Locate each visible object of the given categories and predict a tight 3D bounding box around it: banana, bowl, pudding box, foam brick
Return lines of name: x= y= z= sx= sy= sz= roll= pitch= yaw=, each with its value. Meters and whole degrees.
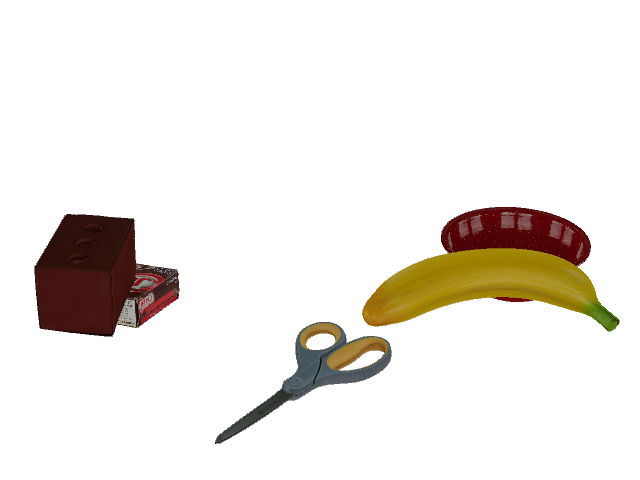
banana: x=0.123 y=0.034 z=0.794 sx=0.197 sy=0.037 sz=0.069 roll=1 pitch=35 yaw=-11
bowl: x=0.212 y=0.021 z=1.173 sx=0.162 sy=0.055 sz=0.162 roll=-1 pitch=28 yaw=0
pudding box: x=-0.219 y=0.053 z=1.125 sx=0.114 sy=0.039 sz=0.090 roll=6 pitch=18 yaw=20
foam brick: x=-0.162 y=0.023 z=0.744 sx=0.053 sy=0.051 sz=0.078 roll=5 pitch=29 yaw=1

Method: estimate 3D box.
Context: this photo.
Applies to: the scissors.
scissors: x=-0.028 y=0.118 z=0.939 sx=0.201 sy=0.016 sz=0.096 roll=-18 pitch=33 yaw=-31
